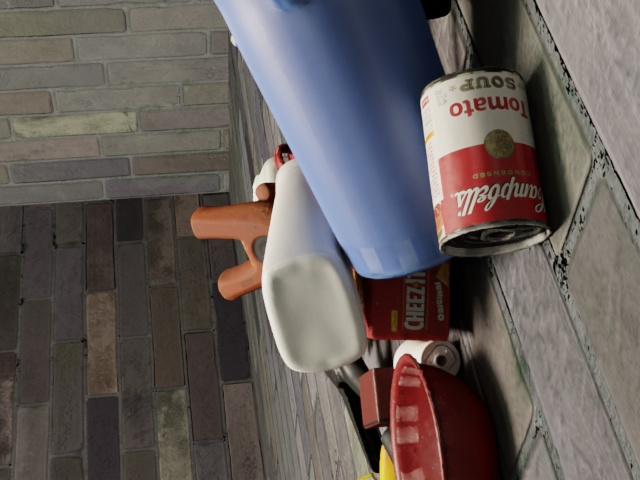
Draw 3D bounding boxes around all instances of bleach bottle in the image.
[{"bbox_3d":[-0.006,0.001,0.882,0.251,0.068,0.102,-91,-13,-65],"label":"bleach bottle"}]

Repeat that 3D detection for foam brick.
[{"bbox_3d":[0.071,0.150,1.020,0.078,0.053,0.051,120,145,-74],"label":"foam brick"}]

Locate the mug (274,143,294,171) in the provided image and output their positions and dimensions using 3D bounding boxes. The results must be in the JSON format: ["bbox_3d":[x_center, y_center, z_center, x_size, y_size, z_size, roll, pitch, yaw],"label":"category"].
[{"bbox_3d":[0.006,-0.078,1.153,0.093,0.117,0.081,-59,35,38],"label":"mug"}]

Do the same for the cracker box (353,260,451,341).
[{"bbox_3d":[0.057,0.001,0.930,0.214,0.072,0.164,171,101,-82],"label":"cracker box"}]

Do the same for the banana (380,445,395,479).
[{"bbox_3d":[0.079,0.294,1.052,0.069,0.037,0.198,12,-103,-78],"label":"banana"}]

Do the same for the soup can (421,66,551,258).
[{"bbox_3d":[0.101,-0.047,0.659,0.068,0.068,0.102,112,154,-72],"label":"soup can"}]

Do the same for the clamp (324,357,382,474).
[{"bbox_3d":[0.034,0.142,1.153,0.210,0.036,0.165,62,161,16],"label":"clamp"}]

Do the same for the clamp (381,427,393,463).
[{"bbox_3d":[0.092,0.225,0.935,0.172,0.039,0.120,147,103,-75],"label":"clamp"}]

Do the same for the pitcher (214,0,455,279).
[{"bbox_3d":[0.030,-0.104,0.747,0.145,0.149,0.243,4,122,59],"label":"pitcher"}]

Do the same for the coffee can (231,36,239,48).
[{"bbox_3d":[0.005,-0.151,0.927,0.140,0.102,0.103,52,172,-3],"label":"coffee can"}]

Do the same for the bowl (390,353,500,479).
[{"bbox_3d":[0.098,0.166,0.822,0.162,0.055,0.162,176,90,-81],"label":"bowl"}]

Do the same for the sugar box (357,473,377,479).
[{"bbox_3d":[0.073,0.288,0.921,0.176,0.048,0.093,-136,27,-63],"label":"sugar box"}]
